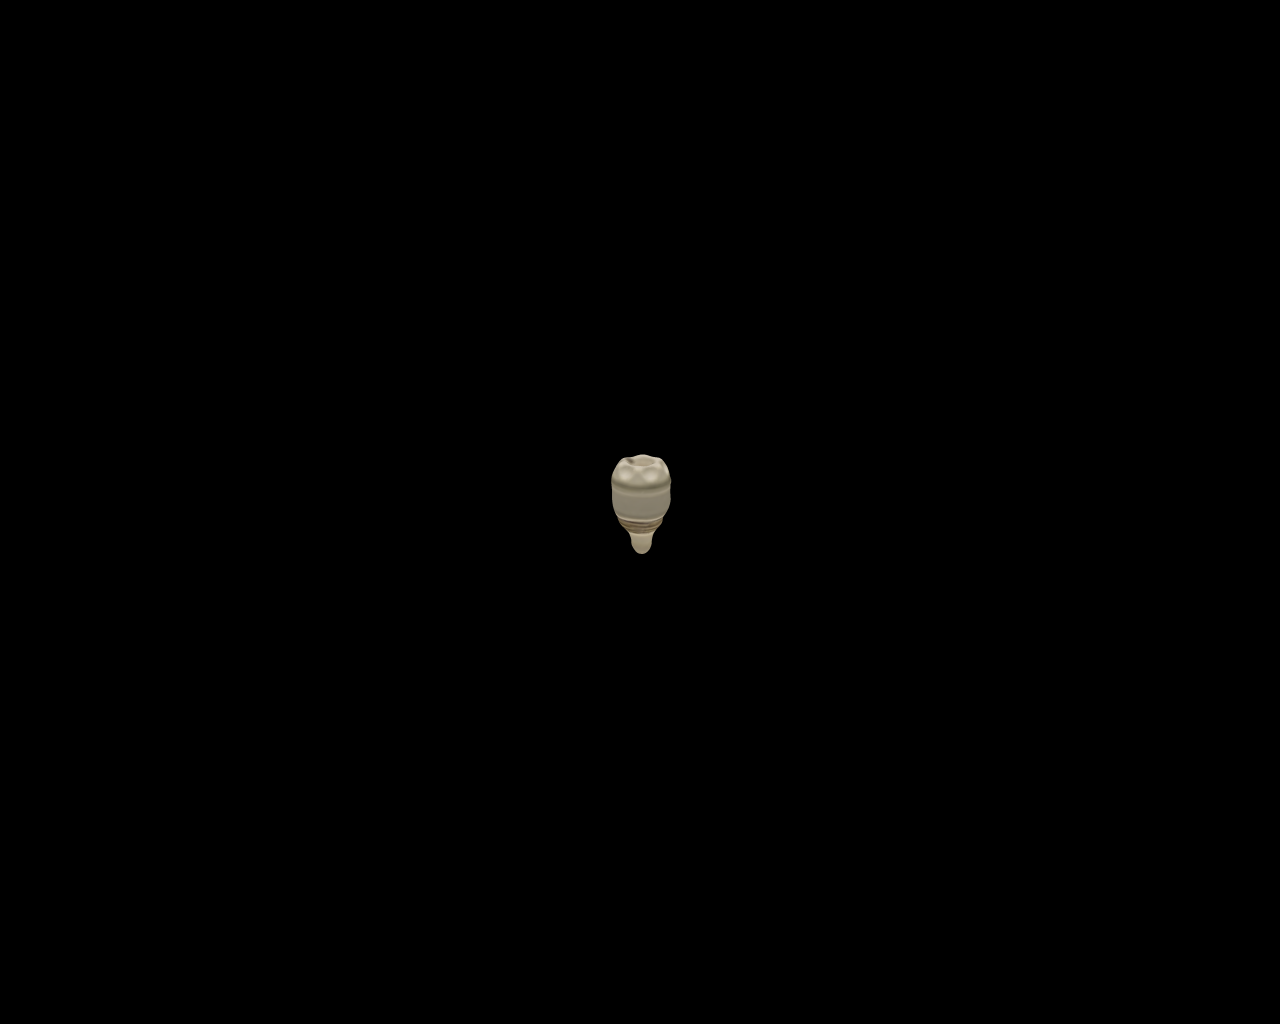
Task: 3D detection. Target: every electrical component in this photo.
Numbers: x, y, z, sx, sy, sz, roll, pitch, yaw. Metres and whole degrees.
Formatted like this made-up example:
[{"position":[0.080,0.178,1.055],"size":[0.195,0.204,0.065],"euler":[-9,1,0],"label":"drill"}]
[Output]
[{"position":[0.001,-0.003,0.650],"size":[0.035,0.061,0.035],"euler":[0,23,0],"label":"electrical component"}]
